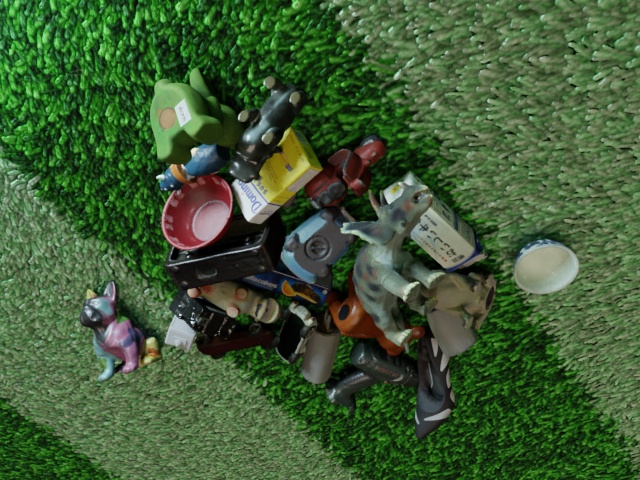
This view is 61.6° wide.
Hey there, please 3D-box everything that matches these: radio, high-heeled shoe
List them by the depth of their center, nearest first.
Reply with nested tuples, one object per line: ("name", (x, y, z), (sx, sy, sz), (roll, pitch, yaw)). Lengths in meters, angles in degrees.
("radio", (-0.191, 0.019, 1.082), (0.230, 0.131, 0.073), (-13, 124, 15))
("high-heeled shoe", (0.243, 0.332, 1.230), (0.145, 0.086, 0.248), (27, 81, -37))

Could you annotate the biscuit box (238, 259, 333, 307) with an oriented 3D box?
("biscuit box", (-0.076, 0.077, 1.154), (0.203, 0.059, 0.062), (19, 125, -7))

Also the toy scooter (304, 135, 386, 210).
("toy scooter", (0.041, -0.108, 0.964), (0.184, 0.135, 0.075), (-33, 117, 27))

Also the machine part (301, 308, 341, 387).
("machine part", (0.002, 0.254, 1.261), (0.079, 0.079, 0.243), (9, 127, 0))

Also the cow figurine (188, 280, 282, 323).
("cow figurine", (-0.174, 0.126, 1.173), (0.195, 0.127, 0.085), (24, 94, 8))

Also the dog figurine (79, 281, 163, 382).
("dog figurine", (-0.477, 0.208, 1.275), (0.109, 0.191, 0.219), (-17, 87, 21))

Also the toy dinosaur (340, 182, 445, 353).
("toy dinosaur", (0.121, 0.074, 1.014), (0.192, 0.131, 0.404), (44, 150, 28))

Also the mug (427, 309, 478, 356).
("mug", (0.291, 0.181, 1.172), (0.109, 0.081, 0.107), (-34, 93, -10))

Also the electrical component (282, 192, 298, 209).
("electrical component", (-0.076, -0.091, 1.059), (0.063, 0.021, 0.094), (26, 124, -12))

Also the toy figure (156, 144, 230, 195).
("toy figure", (-0.242, -0.136, 1.023), (0.154, 0.058, 0.064), (-22, 110, 23))

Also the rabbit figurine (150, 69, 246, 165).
("rabbit figurine", (-0.207, -0.205, 0.928), (0.121, 0.170, 0.159), (-38, 72, 26))

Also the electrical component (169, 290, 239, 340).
("electrical component", (-0.262, 0.158, 1.189), (0.114, 0.134, 0.058), (33, 88, -46))

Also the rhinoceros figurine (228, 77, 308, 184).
("rhinoceros figurine", (-0.095, -0.186, 0.920), (0.073, 0.112, 0.190), (32, 90, 4))

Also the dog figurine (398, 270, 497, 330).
("dog figurine", (0.256, 0.100, 1.129), (0.191, 0.172, 0.121), (18, 92, 36))

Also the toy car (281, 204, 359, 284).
("toy car", (-0.002, -0.003, 1.061), (0.109, 0.103, 0.161), (41, 96, -18))

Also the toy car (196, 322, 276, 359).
("toy car", (-0.200, 0.237, 1.286), (0.202, 0.053, 0.089), (-14, 137, 15))

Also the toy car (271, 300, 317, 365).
("toy car", (-0.057, 0.209, 1.201), (0.074, 0.056, 0.201), (41, 139, 19))

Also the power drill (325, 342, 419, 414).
("power drill", (0.131, 0.346, 1.309), (0.232, 0.086, 0.207), (35, 126, -28))

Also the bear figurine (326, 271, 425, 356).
("bear figurine", (0.124, 0.168, 1.181), (0.195, 0.132, 0.120), (21, 128, -31))
